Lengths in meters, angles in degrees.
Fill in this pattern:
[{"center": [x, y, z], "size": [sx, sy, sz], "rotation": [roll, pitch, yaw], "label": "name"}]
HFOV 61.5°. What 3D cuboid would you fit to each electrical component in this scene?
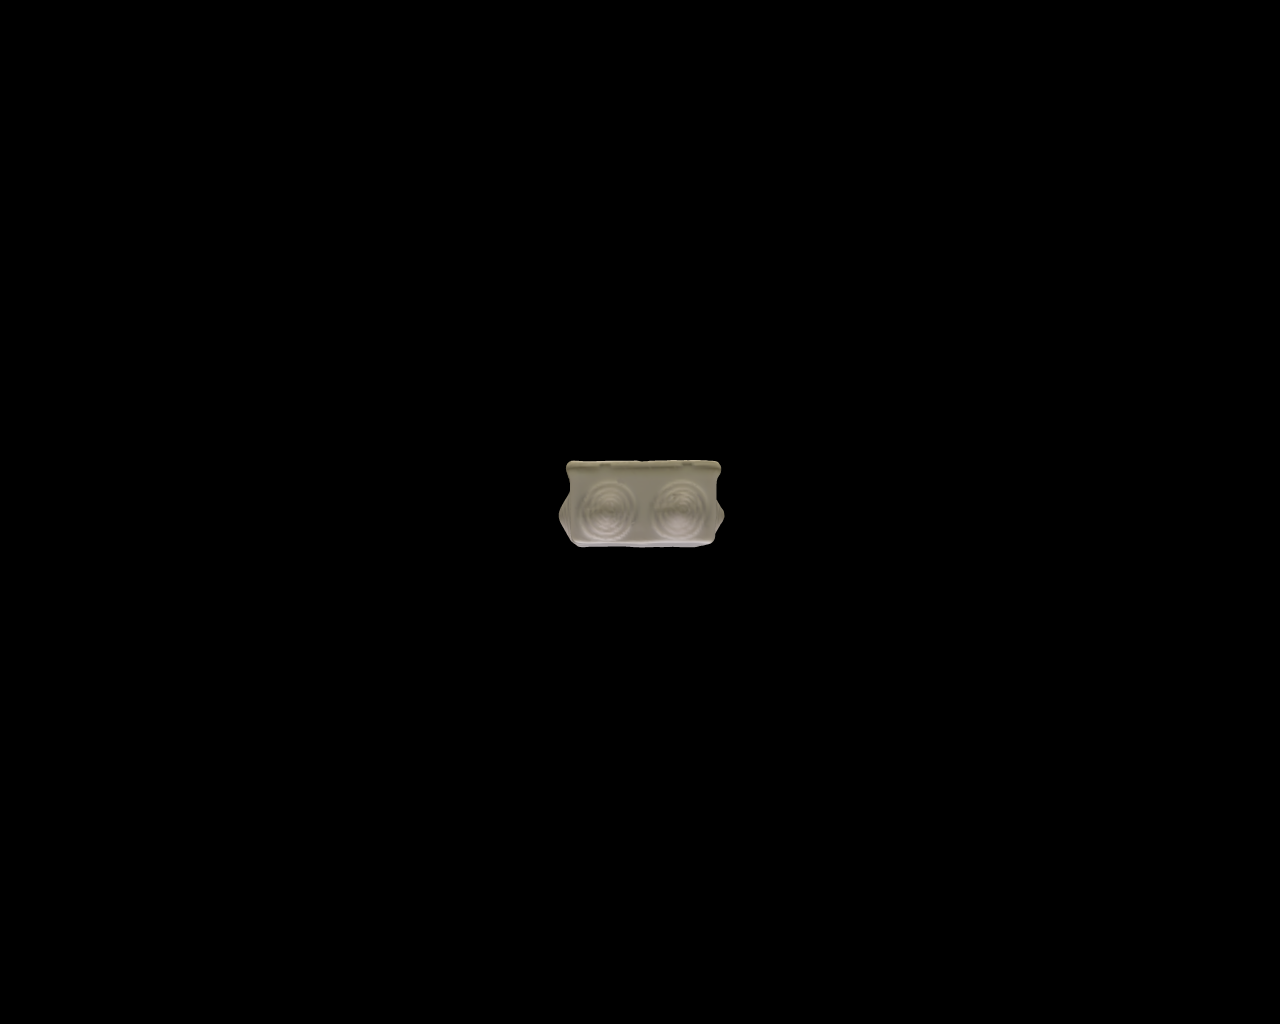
[{"center": [0.001, -0.003, 0.650], "size": [0.100, 0.048, 0.099], "rotation": [0, -3, -2], "label": "electrical component"}]
